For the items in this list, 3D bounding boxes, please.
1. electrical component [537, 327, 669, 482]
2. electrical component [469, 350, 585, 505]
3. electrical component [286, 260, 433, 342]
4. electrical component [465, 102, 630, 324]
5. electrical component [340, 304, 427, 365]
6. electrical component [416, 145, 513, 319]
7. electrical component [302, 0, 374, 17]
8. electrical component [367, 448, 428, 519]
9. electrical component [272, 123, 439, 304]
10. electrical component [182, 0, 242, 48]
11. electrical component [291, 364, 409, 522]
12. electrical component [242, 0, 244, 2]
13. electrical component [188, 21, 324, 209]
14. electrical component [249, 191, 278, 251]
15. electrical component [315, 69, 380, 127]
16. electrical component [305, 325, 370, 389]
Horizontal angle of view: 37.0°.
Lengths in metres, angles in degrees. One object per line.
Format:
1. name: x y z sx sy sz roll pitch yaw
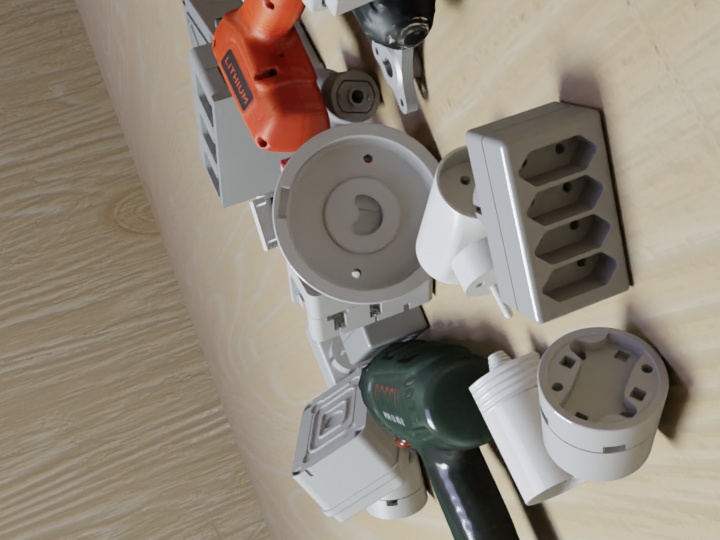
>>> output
1. electrical component: 0.107 0.061 0.479 0.047 0.055 0.055 80 163 -48
2. electrical component: 0.091 0.081 0.583 0.043 0.043 0.081 100 148 -63
3. electrical component: 0.000 0.000 0.724 0.055 0.089 0.050 86 159 -48
4. electrical component: 0.076 -0.030 0.485 0.076 0.047 0.083 -143 36 -66
5. electrical component: 0.008 0.024 0.814 0.083 0.047 0.075 125 125 -73
6. electrical component: 0.063 -0.013 0.561 0.077 0.044 0.079 101 147 -64
7. electrical component: 0.000 -0.160 0.491 0.061 0.096 0.061 104 143 -66
8. electrical component: 0.029 0.182 0.938 0.055 0.055 0.047 -140 36 -64
9. electrical component: -0.001 -0.031 0.659 0.060 0.108 0.108 137 113 -81
10. electrical component: -0.113 -0.191 0.960 0.108 0.056 0.108 -124 20 -44
11. electrical component: -0.005 0.140 0.874 0.057 0.078 0.113 49 -162 -17
12. electrical component: -0.065 -0.202 0.720 0.079 0.077 0.043 89 157 -53
13. electrical component: -0.084 -0.126 0.869 0.150 0.089 0.061 98 149 -62
14. electrical component: -0.043 -0.048 0.869 0.064 0.081 0.042 0 110 51
15. electrical component: -0.014 -0.115 0.723 0.065 0.044 0.044 16 124 67
16. electrical component: -0.008 0.073 0.943 0.075 0.047 0.083 117 132 -71
